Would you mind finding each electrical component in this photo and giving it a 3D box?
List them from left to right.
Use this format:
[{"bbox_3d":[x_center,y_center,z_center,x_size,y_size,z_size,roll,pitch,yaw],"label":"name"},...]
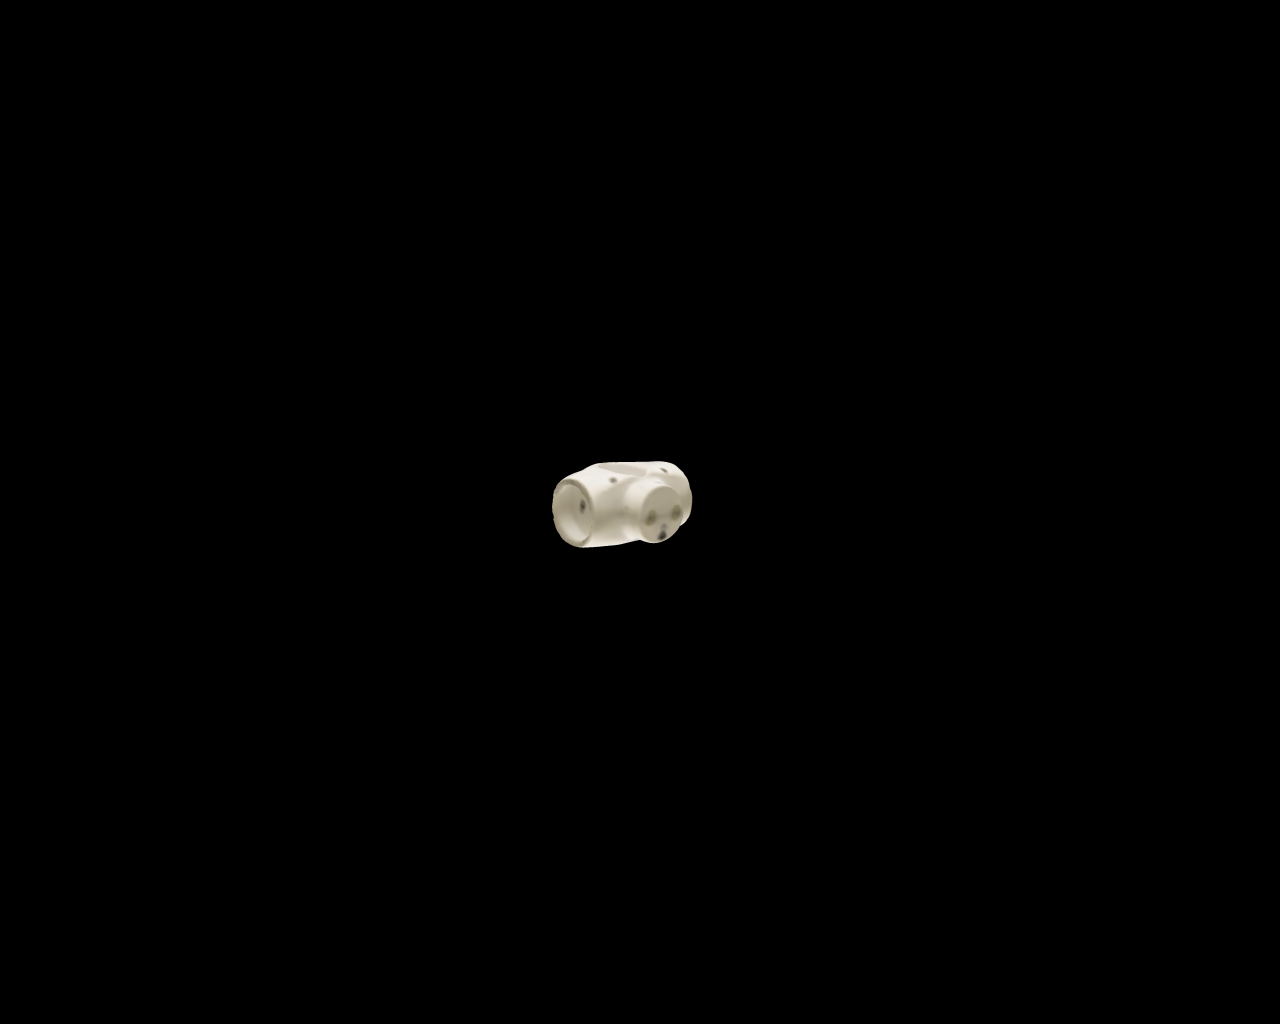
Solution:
[{"bbox_3d":[0.001,-0.003,0.650,0.077,0.043,0.079,-11,18,-37],"label":"electrical component"}]
